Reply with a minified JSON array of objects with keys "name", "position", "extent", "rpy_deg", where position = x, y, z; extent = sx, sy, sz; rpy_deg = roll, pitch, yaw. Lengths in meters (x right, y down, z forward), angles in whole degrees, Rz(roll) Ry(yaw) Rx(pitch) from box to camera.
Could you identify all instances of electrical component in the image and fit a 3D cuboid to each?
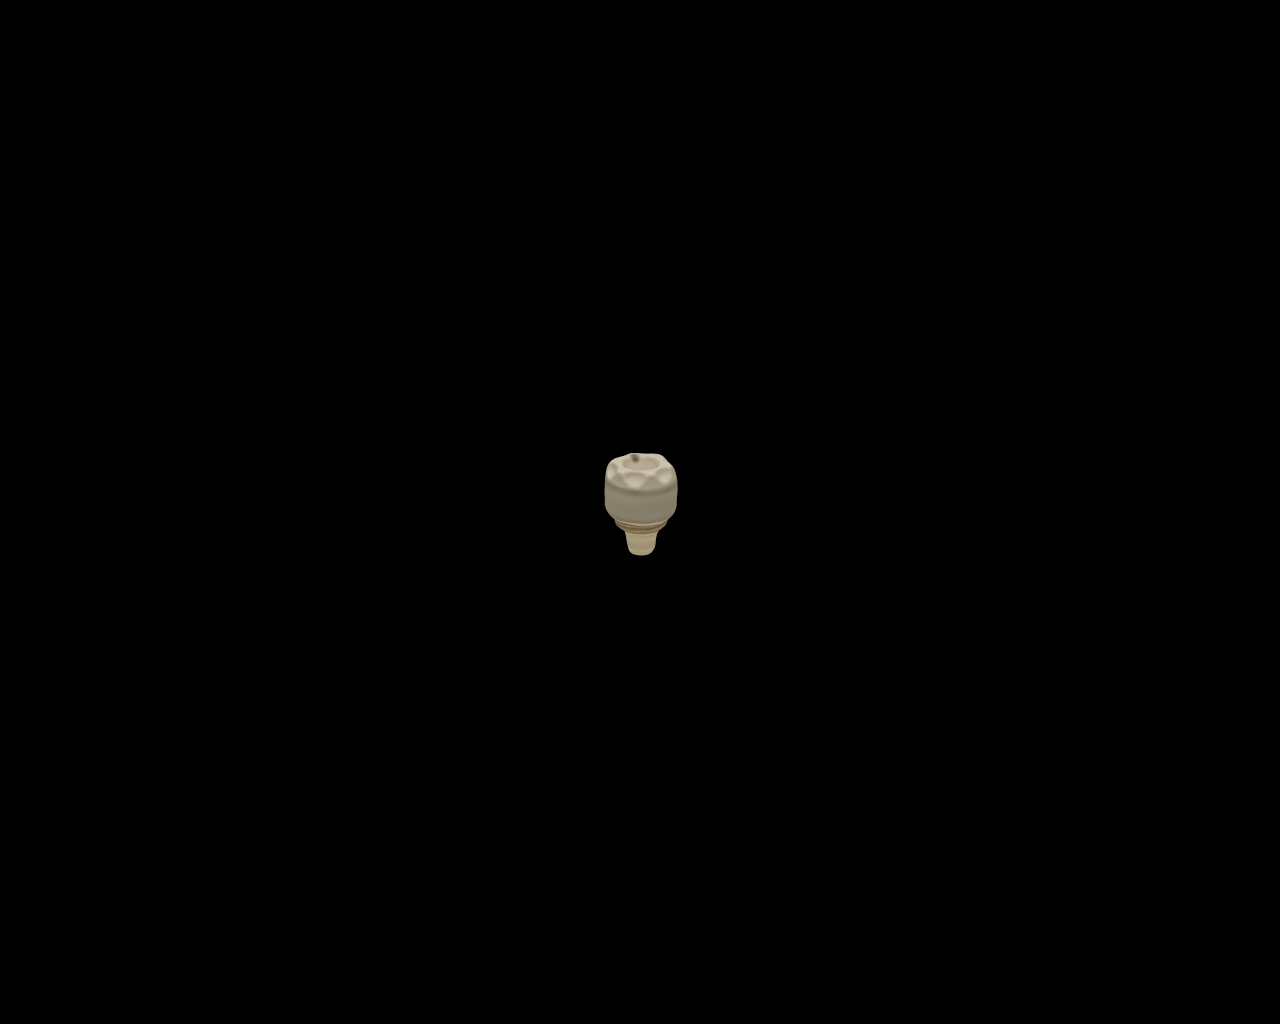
[{"name":"electrical component","position":[0.001,-0.003,0.650],"extent":[0.043,0.062,0.043],"rpy_deg":[0,25,0]}]
